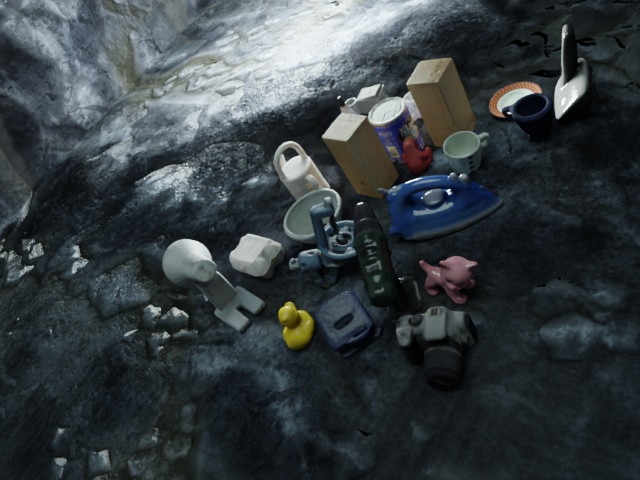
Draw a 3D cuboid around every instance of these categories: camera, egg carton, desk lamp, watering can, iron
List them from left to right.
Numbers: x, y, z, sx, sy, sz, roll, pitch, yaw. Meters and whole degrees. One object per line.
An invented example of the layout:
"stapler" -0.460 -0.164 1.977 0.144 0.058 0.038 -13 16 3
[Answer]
"desk lamp" -0.269 0.101 1.413 0.202 0.214 0.118 22 67 46
"egg carton" -0.169 0.044 1.508 0.149 0.070 0.107 12 60 42
"watering can" -0.065 -0.183 1.552 0.172 0.195 0.101 5 55 38
"camera" 0.210 0.200 1.064 0.142 0.101 0.137 -12 46 27
"iron" 0.261 -0.096 1.277 0.257 0.142 0.118 -15 45 24

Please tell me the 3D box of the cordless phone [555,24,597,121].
"cordless phone" 0.564 -0.377 1.294 0.094 0.186 0.147 -11 47 28

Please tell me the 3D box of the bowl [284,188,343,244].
"bowl" -0.006 -0.048 1.475 0.167 0.075 0.167 -20 43 20

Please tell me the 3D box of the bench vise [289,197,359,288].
"bench vise" 0.016 0.011 1.289 0.207 0.220 0.121 -37 40 0

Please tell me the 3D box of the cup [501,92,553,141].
"cup" 0.485 -0.276 1.325 0.117 0.095 0.092 6 56 39

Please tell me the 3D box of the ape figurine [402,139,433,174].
"ape figurine" 0.239 -0.218 1.448 0.077 0.092 0.076 5 55 38

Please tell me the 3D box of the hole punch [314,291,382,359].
"hole punch" 0.058 0.176 1.203 0.108 0.091 0.101 -35 40 3

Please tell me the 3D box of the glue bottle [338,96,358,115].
"glue bottle" 0.089 -0.330 1.599 0.037 0.174 0.078 7 57 39

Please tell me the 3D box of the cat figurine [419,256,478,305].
"cat figurine" 0.256 0.067 1.144 0.127 0.118 0.067 14 61 43

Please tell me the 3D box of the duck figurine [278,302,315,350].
"duck figurine" -0.061 0.187 1.282 0.077 0.086 0.104 -21 43 18

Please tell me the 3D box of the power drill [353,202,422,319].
"power drill" 0.131 0.060 1.169 0.075 0.209 0.229 -23 42 16
